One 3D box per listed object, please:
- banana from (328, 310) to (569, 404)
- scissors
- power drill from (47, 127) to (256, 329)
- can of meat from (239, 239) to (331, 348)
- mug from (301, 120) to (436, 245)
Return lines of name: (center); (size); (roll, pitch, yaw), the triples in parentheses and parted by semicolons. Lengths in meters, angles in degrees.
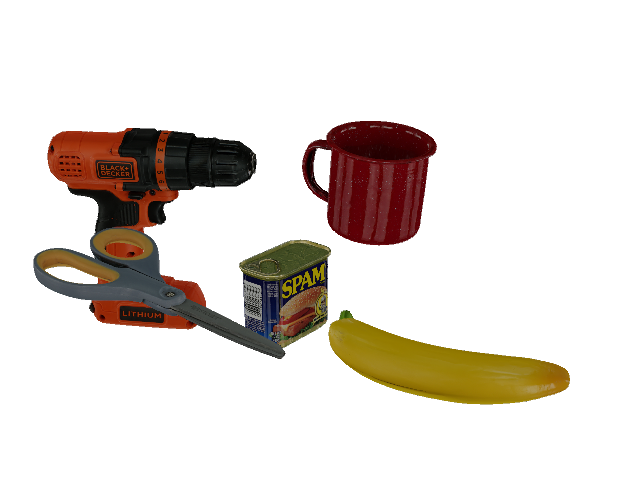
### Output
banana: (0.076, 0.084, 0.770); (0.198, 0.037, 0.069); (15, 37, 34)
scissors: (-0.101, 0.030, 0.738); (0.202, 0.016, 0.096); (13, 31, 16)
power drill: (-0.146, -0.012, 0.966); (0.184, 0.188, 0.057); (4, 28, 9)
can of meat: (-0.035, 0.056, 1.113); (0.058, 0.084, 0.101); (17, 27, 36)
mug: (0.037, -0.051, 0.914); (0.117, 0.081, 0.093); (14, 29, 19)
